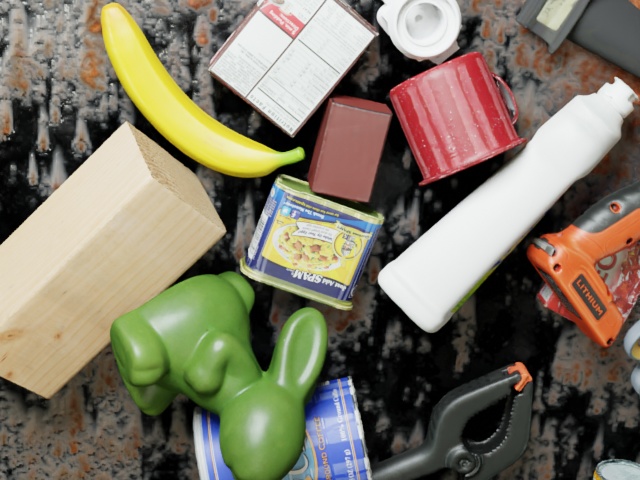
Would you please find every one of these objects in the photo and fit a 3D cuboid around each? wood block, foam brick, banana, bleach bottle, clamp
[{"bbox_3d":[-0.187,0.018,0.862,0.206,0.091,0.090,-43,132,9],"label":"wood block"},{"bbox_3d":[0.024,-0.076,0.879,0.051,0.053,0.078,12,106,-7],"label":"foam brick"},{"bbox_3d":[-0.107,-0.108,0.866,0.197,0.037,0.070,37,112,-10],"label":"banana"},{"bbox_3d":[0.160,-0.034,0.875,0.251,0.102,0.068,-45,83,9],"label":"bleach bottle"},{"bbox_3d":[0.118,0.197,0.976,0.164,0.036,0.210,24,105,-12],"label":"clamp"}]

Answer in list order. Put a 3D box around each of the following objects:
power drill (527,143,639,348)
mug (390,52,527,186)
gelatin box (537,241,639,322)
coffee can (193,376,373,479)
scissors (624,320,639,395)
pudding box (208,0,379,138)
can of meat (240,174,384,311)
[{"bbox_3d":[0.282,0.002,0.890,0.187,0.057,0.184,-40,104,-1],"label":"power drill"},{"bbox_3d":[0.116,-0.103,0.861,0.117,0.093,0.081,-25,93,-33],"label":"mug"},{"bbox_3d":[0.246,0.034,0.938,0.073,0.030,0.089,27,102,-11],"label":"gelatin box"},{"bbox_3d":[-0.031,0.182,0.928,0.140,0.103,0.103,-11,107,-1],"label":"coffee can"},{"bbox_3d":[0.328,0.052,0.877,0.202,0.016,0.096,-46,128,12],"label":"scissors"},{"bbox_3d":[-0.022,-0.153,0.861,0.090,0.039,0.113,38,103,-14],"label":"pudding box"},{"bbox_3d":[-0.006,0.001,0.899,0.102,0.057,0.084,19,103,-10],"label":"can of meat"}]
